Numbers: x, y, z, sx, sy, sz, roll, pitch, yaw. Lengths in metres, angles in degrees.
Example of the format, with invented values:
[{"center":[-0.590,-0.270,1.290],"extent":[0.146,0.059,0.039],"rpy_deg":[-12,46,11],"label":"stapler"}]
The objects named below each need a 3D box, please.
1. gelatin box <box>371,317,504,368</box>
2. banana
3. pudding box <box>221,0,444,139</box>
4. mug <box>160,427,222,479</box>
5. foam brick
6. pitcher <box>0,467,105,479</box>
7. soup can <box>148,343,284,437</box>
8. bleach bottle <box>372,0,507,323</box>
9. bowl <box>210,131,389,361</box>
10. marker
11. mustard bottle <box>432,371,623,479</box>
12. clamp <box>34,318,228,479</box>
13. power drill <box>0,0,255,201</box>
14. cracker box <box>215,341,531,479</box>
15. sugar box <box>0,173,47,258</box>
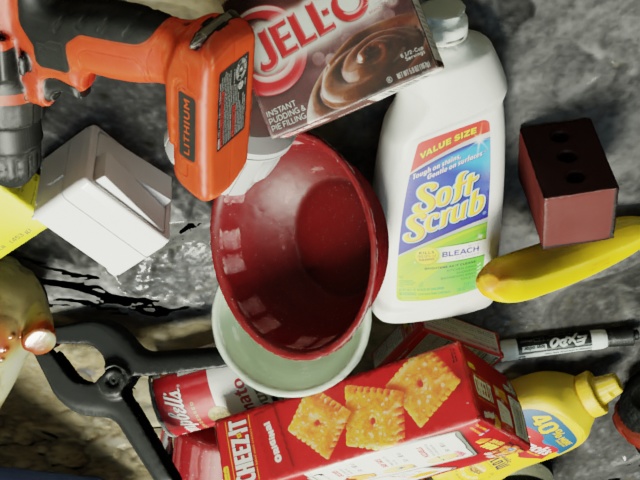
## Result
[{"center":[0.101,0.098,0.918],"extent":[0.089,0.030,0.073],"rpy_deg":[19,131,-25],"label":"gelatin box"},{"center":[0.179,0.012,0.789],"extent":[0.197,0.037,0.070],"rpy_deg":[-19,158,-29],"label":"banana"},{"center":[0.008,-0.122,0.647],"extent":[0.114,0.039,0.090],"rpy_deg":[-21,89,14],"label":"pudding box"},{"center":[-0.100,0.196,0.960],"extent":[0.093,0.117,0.081],"rpy_deg":[-13,117,-47],"label":"mug"},{"center":[0.173,-0.040,0.750],"extent":[0.053,0.078,0.051],"rpy_deg":[-9,135,2],"label":"foam brick"},{"center":[-0.280,0.254,0.927],"extent":[0.149,0.145,0.242],"rpy_deg":[-20,155,14],"label":"pitcher"},{"center":[-0.084,0.121,0.899],"extent":[0.102,0.068,0.068],"rpy_deg":[-17,134,10],"label":"soup can"},{"center":[0.077,-0.051,0.743],"extent":[0.102,0.068,0.251],"rpy_deg":[-8,133,-1],"label":"bleach bottle"},{"center":[-0.005,0.001,0.751],"extent":[0.055,0.162,0.162],"rpy_deg":[-8,147,-46],"label":"bowl"},{"center":[0.216,0.089,0.926],"extent":[0.121,0.020,0.020],"rpy_deg":[-7,135,3],"label":"marker"},{"center":[0.186,0.168,0.976],"extent":[0.192,0.058,0.096],"rpy_deg":[-30,125,23],"label":"mustard bottle"},{"center":[-0.152,0.107,0.862],"extent":[0.171,0.120,0.039],"rpy_deg":[34,174,8],"label":"clamp"},{"center":[-0.135,-0.088,0.636],"extent":[0.188,0.057,0.184],"rpy_deg":[19,130,15],"label":"power drill"},{"center":[0.046,0.157,0.873],"extent":[0.214,0.072,0.164],"rpy_deg":[-20,156,19],"label":"cracker box"},{"center":[-0.275,-0.052,0.724],"extent":[0.093,0.048,0.176],"rpy_deg":[-30,131,24],"label":"sugar box"}]
